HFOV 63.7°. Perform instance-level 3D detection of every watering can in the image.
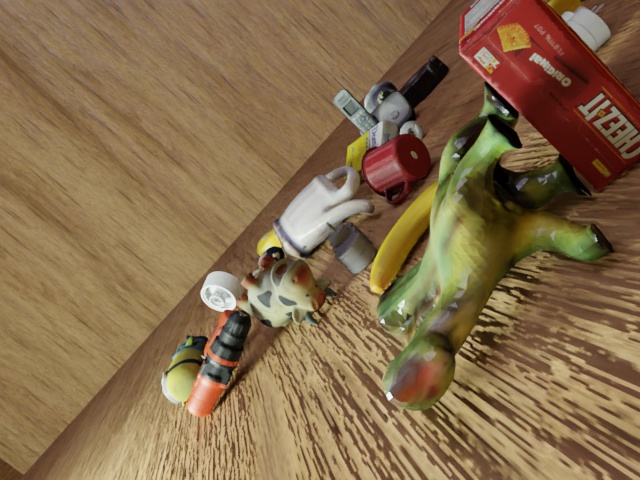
[{"bbox_3d":[0.003,-0.053,1.053,0.223,0.103,0.352,-47,17,8],"label":"watering can"}]

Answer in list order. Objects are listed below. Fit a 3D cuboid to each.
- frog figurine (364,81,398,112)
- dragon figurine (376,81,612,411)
[{"bbox_3d":[0.182,-0.430,1.636,0.160,0.122,0.138,10,77,64],"label":"frog figurine"},{"bbox_3d":[0.120,-0.010,0.487,0.238,0.122,0.419,-51,7,31],"label":"dragon figurine"}]
